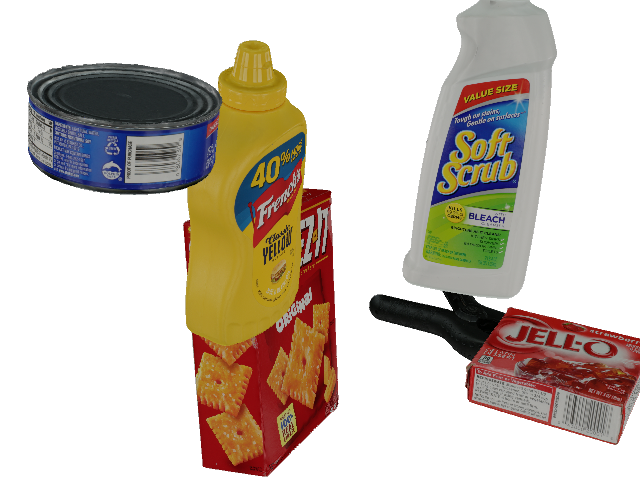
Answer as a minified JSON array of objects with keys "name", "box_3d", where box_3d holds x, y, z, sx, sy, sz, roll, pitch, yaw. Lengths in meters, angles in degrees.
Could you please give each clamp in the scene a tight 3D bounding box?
[{"name":"clamp","box_3d":[0.146,0.077,1.044,0.172,0.039,0.120,26,38,32]}]

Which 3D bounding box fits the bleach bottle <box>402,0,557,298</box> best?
[{"name":"bleach bottle","box_3d":[0.124,-0.083,0.828,0.103,0.251,0.068,9,23,16]}]

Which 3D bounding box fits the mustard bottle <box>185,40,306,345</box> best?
[{"name":"mustard bottle","box_3d":[-0.045,-0.033,0.673,0.058,0.192,0.096,22,37,26]}]

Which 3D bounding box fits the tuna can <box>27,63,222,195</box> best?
[{"name":"tuna can","box_3d":[-0.088,-0.052,0.482,0.086,0.034,0.086,6,25,-3]}]

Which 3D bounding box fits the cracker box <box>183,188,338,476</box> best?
[{"name":"cracker box","box_3d":[-0.044,0.072,0.930,0.072,0.214,0.164,4,15,23]}]

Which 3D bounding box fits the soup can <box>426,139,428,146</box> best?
[{"name":"soup can","box_3d":[0.156,-0.068,1.257,0.068,0.102,0.068,0,26,0]}]

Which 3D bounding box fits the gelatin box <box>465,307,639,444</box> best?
[{"name":"gelatin box","box_3d":[0.137,0.074,0.611,0.089,0.030,0.073,14,29,24]}]
